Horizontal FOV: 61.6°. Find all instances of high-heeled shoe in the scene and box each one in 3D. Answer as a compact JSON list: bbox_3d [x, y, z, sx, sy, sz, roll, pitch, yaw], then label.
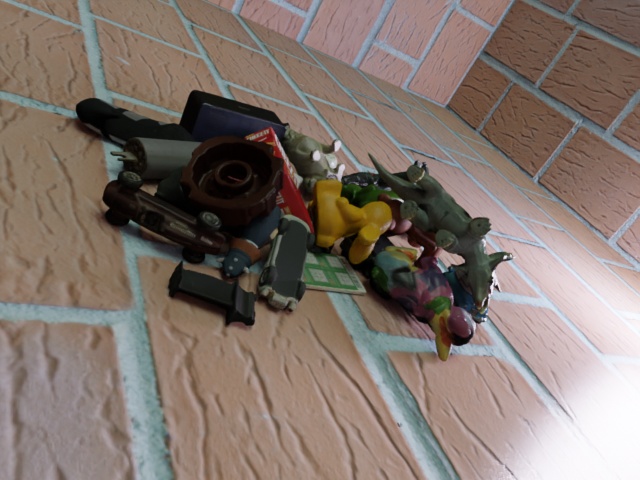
[{"bbox_3d":[-0.374,-0.218,1.111,0.145,0.086,0.248,13,-9,39],"label":"high-heeled shoe"}]

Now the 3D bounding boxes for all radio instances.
[{"bbox_3d":[-0.204,-0.247,1.236,0.229,0.131,0.073,7,35,-40],"label":"radio"}]

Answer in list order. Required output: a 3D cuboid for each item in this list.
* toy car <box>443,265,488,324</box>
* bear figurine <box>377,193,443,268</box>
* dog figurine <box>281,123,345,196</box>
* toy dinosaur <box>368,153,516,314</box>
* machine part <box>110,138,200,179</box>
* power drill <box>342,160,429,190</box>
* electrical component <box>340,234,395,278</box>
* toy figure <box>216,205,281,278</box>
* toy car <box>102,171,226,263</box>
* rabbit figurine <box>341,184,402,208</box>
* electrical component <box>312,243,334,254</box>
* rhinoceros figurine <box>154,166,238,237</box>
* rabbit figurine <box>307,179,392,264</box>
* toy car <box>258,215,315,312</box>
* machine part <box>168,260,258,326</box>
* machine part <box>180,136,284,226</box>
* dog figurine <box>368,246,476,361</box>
[{"bbox_3d":[0.337,0.108,1.215,0.109,0.103,0.162,24,25,-12],"label":"toy car"},{"bbox_3d":[0.200,-0.020,1.255,0.196,0.132,0.120,13,43,-25],"label":"bear figurine"},{"bbox_3d":[-0.046,-0.194,1.343,0.191,0.172,0.121,24,32,39],"label":"dog figurine"},{"bbox_3d":[0.264,-0.040,1.146,0.405,0.131,0.192,55,8,29],"label":"toy dinosaur"},{"bbox_3d":[-0.290,-0.156,1.046,0.079,0.079,0.243,44,28,26],"label":"machine part"},{"bbox_3d":[0.183,-0.160,1.459,0.232,0.207,0.086,-3,81,-60],"label":"power drill"},{"bbox_3d":[0.110,0.028,1.168,0.134,0.058,0.115,2,36,-45],"label":"electrical component"},{"bbox_3d":[-0.118,0.003,0.917,0.064,0.154,0.057,13,-27,32],"label":"toy figure"},{"bbox_3d":[-0.250,-0.031,0.854,0.202,0.089,0.053,29,26,-7],"label":"toy car"},{"bbox_3d":[0.099,-0.085,1.330,0.159,0.121,0.170,-2,22,-39],"label":"rabbit figurine"},{"bbox_3d":[-0.002,-0.003,1.142,0.063,0.021,0.094,22,27,-16],"label":"electrical component"},{"bbox_3d":[-0.202,-0.061,0.974,0.190,0.073,0.112,26,25,-10],"label":"rhinoceros figurine"},{"bbox_3d":[0.071,-0.042,1.090,0.173,0.121,0.162,-1,50,-19],"label":"rabbit figurine"},{"bbox_3d":[-0.058,0.037,0.938,0.073,0.056,0.202,29,44,-19],"label":"toy car"},{"bbox_3d":[-0.159,0.081,0.809,0.139,0.039,0.084,25,32,-15],"label":"machine part"},{"bbox_3d":[-0.147,-0.102,0.918,0.179,0.056,0.179,0,52,0],"label":"machine part"},{"bbox_3d":[0.204,0.123,1.044,0.191,0.108,0.219,17,32,-29],"label":"dog figurine"}]
